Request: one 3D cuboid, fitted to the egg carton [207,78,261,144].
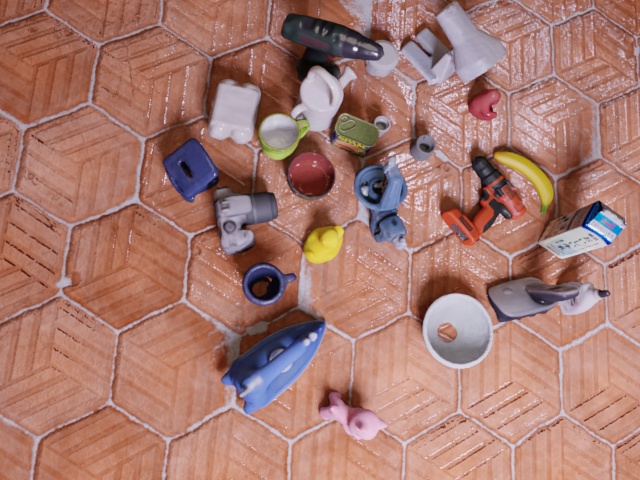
[{"bbox_3d":[-0.197,-0.296,1.318,0.107,0.069,0.150,10,77,-8],"label":"egg carton"}]

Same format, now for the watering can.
[{"bbox_3d":[0.006,-0.335,1.297,0.101,0.194,0.173,30,75,-2],"label":"watering can"}]

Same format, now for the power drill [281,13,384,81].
[{"bbox_3d":[0.019,-0.427,1.310,0.230,0.208,0.076,21,76,-5],"label":"power drill"}]

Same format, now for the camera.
[{"bbox_3d":[-0.160,-0.052,1.259,0.137,0.100,0.143,-10,81,-12],"label":"camera"}]

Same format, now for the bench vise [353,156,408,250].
[{"bbox_3d":[0.160,-0.092,1.261,0.121,0.219,0.207,-36,86,-14],"label":"bench vise"}]

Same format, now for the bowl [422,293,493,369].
[{"bbox_3d":[0.301,0.207,1.301,0.167,0.074,0.167,2,78,-9],"label":"bowl"}]

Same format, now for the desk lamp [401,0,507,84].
[{"bbox_3d":[0.317,-0.456,1.366,0.203,0.213,0.118,46,75,2],"label":"desk lamp"}]

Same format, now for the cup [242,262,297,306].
[{"bbox_3d":[-0.111,0.097,1.240,0.118,0.095,0.092,-15,81,-12],"label":"cup"}]

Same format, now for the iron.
[{"bbox_3d":[-0.076,0.246,1.192,0.258,0.141,0.118,-38,87,-15],"label":"iron"}]

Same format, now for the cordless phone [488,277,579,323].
[{"bbox_3d":[0.479,0.128,1.291,0.148,0.185,0.094,-15,81,-12],"label":"cordless phone"}]

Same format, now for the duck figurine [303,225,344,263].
[{"bbox_3d":[0.012,0.005,1.285,0.105,0.086,0.077,-39,87,-15],"label":"duck figurine"}]

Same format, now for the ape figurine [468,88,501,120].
[{"bbox_3d":[0.417,-0.344,1.424,0.076,0.092,0.078,8,77,-8],"label":"ape figurine"}]

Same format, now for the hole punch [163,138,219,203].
[{"bbox_3d":[-0.284,-0.153,1.262,0.101,0.091,0.108,-34,86,-14],"label":"hole punch"}]

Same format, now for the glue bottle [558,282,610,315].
[{"bbox_3d":[0.610,0.130,1.320,0.037,0.173,0.078,-13,81,-12],"label":"glue bottle"}]

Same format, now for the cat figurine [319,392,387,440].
[{"bbox_3d":[0.071,0.376,1.204,0.128,0.117,0.067,30,75,-3],"label":"cat figurine"}]
